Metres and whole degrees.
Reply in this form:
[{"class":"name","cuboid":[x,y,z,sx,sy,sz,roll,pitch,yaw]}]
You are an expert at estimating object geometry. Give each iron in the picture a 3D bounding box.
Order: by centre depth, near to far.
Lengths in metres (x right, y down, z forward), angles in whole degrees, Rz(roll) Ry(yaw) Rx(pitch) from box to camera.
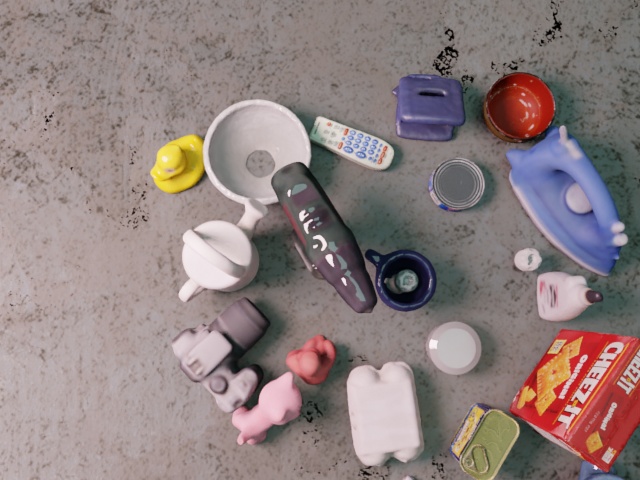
[{"class":"iron","cuboid":[0.405,-0.059,0.881,0.118,0.141,0.258,-32,86,-5]}]

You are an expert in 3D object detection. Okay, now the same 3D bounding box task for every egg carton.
[{"class":"egg carton","cuboid":[0.098,0.264,0.872,0.107,0.069,0.150,-9,84,-3]}]

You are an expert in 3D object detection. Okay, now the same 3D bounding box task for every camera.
[{"class":"camera","cuboid":[-0.132,0.164,0.860,0.137,0.101,0.143,-44,87,-5]}]

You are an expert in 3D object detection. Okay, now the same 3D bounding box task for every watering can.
[{"class":"watering can","cuboid":[-0.143,0.015,0.829,0.101,0.194,0.173,17,84,1]}]

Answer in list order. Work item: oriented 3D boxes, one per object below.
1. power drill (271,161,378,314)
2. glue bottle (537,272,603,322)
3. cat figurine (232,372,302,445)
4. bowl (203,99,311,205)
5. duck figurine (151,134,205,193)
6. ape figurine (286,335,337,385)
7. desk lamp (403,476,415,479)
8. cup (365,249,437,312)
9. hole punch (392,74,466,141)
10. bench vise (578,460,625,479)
[{"class":"power drill","cuboid":[0.008,0.003,0.828,0.075,0.208,0.229,-31,85,-4]},{"class":"glue bottle","cuboid":[0.372,0.083,0.848,0.037,0.173,0.078,-4,84,-2]},{"class":"cat figurine","cuboid":[-0.074,0.253,0.844,0.128,0.117,0.067,-42,86,-5]},{"class":"bowl","cuboid":[-0.096,-0.131,0.906,0.167,0.074,0.167,0,84,-2]},{"class":"duck figurine","cuboid":[-0.223,-0.126,0.896,0.077,0.086,0.104,41,84,3]},{"class":"ape figurine","cuboid":[-0.013,0.184,0.866,0.078,0.092,0.076,1,84,-1]},{"class":"desk lamp","cuboid":[0.183,0.455,0.782,0.203,0.213,0.118,37,84,3]},{"class":"cup","cuboid":[0.114,0.057,0.882,0.117,0.095,0.092,35,84,2]},{"class":"hole punch","cuboid":[0.173,-0.219,0.916,0.108,0.091,0.101,3,84,-1]},{"class":"bench vise","cuboid":[0.415,0.431,0.789,0.121,0.219,0.207,-1,84,-2]}]
